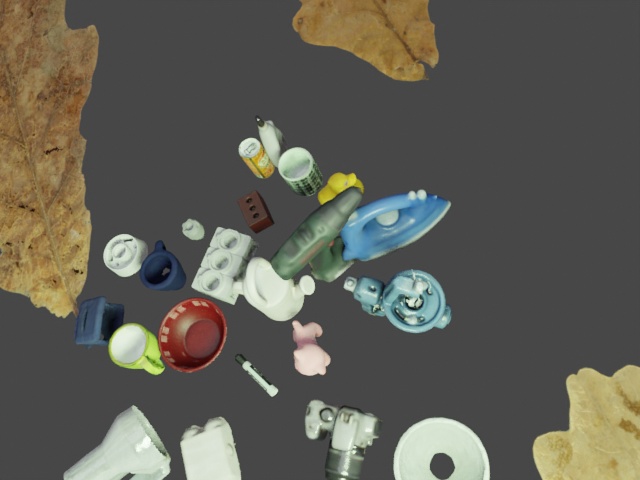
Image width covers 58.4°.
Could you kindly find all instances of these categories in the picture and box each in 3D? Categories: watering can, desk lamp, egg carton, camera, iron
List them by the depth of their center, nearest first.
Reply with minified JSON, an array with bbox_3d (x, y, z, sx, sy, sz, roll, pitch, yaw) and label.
[{"bbox_3d":[0.034,0.382,1.079,0.143,0.101,0.137,7,72,18],"label":"camera"},{"bbox_3d":[-0.375,0.428,1.109,0.203,0.214,0.117,-41,65,-2],"label":"desk lamp"},{"bbox_3d":[-0.216,0.438,1.143,0.107,0.069,0.150,-23,66,6],"label":"egg carton"},{"bbox_3d":[-0.098,0.094,1.171,0.172,0.194,0.101,-22,66,7],"label":"watering can"},{"bbox_3d":[0.146,-0.055,1.190,0.258,0.142,0.118,-23,66,6],"label":"iron"}]

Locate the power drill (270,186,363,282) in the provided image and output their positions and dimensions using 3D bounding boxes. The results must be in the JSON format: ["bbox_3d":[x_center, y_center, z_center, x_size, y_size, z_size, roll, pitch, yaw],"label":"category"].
[{"bbox_3d":[0.011,0.004,1.167,0.229,0.209,0.075,-41,65,-2],"label":"power drill"}]

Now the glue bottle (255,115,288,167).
[{"bbox_3d":[-0.114,-0.236,1.310,0.037,0.173,0.078,-10,68,12],"label":"glue bottle"}]

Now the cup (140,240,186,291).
[{"bbox_3d":[-0.347,0.067,1.302,0.091,0.095,0.117,-13,67,10],"label":"cup"}]

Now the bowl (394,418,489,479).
[{"bbox_3d":[0.220,0.408,1.034,0.167,0.075,0.167,-5,69,13],"label":"bowl"}]

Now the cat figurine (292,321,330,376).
[{"bbox_3d":[-0.026,0.220,1.146,0.067,0.118,0.127,-24,66,6],"label":"cat figurine"}]

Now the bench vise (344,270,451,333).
[{"bbox_3d":[0.139,0.112,1.086,0.207,0.220,0.121,-3,69,14],"label":"bench vise"}]

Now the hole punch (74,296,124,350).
[{"bbox_3d":[-0.515,0.188,1.304,0.101,0.091,0.108,-4,69,14],"label":"hole punch"}]

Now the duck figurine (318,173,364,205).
[{"bbox_3d":[0.041,-0.116,1.271,0.104,0.086,0.077,-21,66,7],"label":"duck figurine"}]
